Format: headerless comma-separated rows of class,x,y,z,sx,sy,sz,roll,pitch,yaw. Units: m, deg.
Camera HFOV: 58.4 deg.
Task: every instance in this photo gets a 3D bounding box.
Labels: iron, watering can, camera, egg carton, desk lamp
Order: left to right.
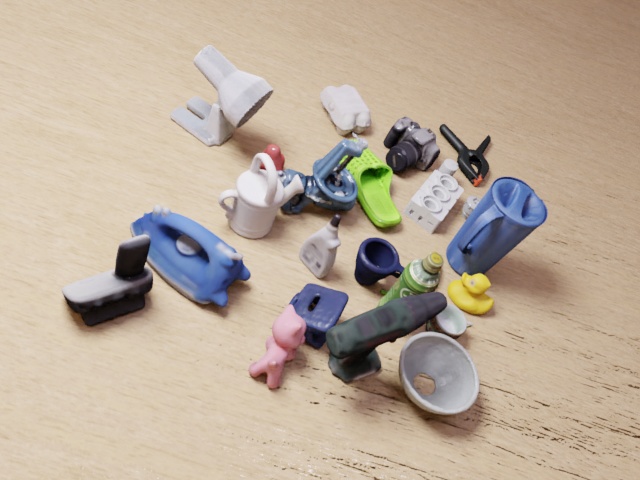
iron,-0.251,0.006,1.077,0.258,0.141,0.119,34,50,5
desk lamp,-0.220,-0.312,1.279,0.203,0.213,0.118,35,50,6
watering can,-0.119,-0.100,1.175,0.173,0.194,0.101,-32,71,-36
egg carton,0.065,-0.347,1.514,0.107,0.069,0.150,-14,61,-30
camera,0.225,-0.244,1.482,0.137,0.100,0.143,-33,72,-36

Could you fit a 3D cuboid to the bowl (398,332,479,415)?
bowl,0.220,0.269,1.115,0.168,0.074,0.167,11,52,-14

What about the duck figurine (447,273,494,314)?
duck figurine,0.347,0.112,1.276,0.104,0.086,0.078,32,50,3

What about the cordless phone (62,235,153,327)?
cordless phone,-0.356,0.054,0.970,0.148,0.185,0.094,-24,66,-34

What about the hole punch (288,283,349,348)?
hole punch,-0.010,0.138,1.108,0.101,0.091,0.109,31,50,2

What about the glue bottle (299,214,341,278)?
glue bottle,0.011,0.004,1.163,0.037,0.173,0.078,-29,69,-35

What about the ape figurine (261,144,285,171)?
ape figurine,-0.111,-0.183,1.306,0.078,0.092,0.076,-4,57,-24

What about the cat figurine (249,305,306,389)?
cat figurine,-0.067,0.186,1.033,0.067,0.117,0.128,28,50,0

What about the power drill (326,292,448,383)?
power drill,0.103,0.177,1.048,0.230,0.208,0.075,-14,61,-30

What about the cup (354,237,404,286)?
cup,0.123,0.061,1.217,0.117,0.095,0.092,31,50,3

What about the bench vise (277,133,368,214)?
bench vise,0.008,-0.135,1.235,0.208,0.219,0.121,-14,61,-30
